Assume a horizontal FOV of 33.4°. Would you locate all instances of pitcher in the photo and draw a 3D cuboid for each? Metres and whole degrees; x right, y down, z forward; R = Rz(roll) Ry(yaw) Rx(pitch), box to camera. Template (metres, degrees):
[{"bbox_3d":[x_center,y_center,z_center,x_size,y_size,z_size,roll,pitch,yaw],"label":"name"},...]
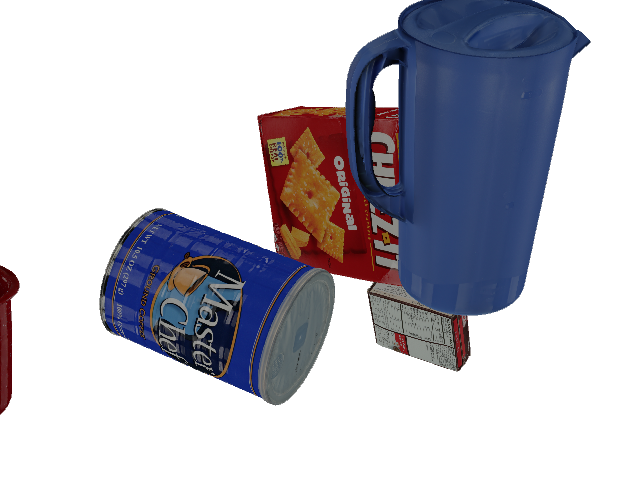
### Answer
[{"bbox_3d":[0.111,-0.063,0.847,0.149,0.243,0.144,17,35,24],"label":"pitcher"}]

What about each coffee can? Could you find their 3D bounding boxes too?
[{"bbox_3d":[-0.074,0.047,0.781,0.140,0.103,0.102,20,7,20],"label":"coffee can"}]

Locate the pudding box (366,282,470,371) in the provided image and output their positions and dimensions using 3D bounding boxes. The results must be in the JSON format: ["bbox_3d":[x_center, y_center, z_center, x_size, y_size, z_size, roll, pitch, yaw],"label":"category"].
[{"bbox_3d":[0.113,0.093,1.218,0.114,0.090,0.039,15,46,28],"label":"pudding box"}]

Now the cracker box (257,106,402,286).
[{"bbox_3d":[0.034,-0.048,1.058,0.071,0.164,0.214,-18,18,-37],"label":"cracker box"}]

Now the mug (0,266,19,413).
[{"bbox_3d":[-0.237,0.067,0.636,0.093,0.081,0.117,19,25,36],"label":"mug"}]
